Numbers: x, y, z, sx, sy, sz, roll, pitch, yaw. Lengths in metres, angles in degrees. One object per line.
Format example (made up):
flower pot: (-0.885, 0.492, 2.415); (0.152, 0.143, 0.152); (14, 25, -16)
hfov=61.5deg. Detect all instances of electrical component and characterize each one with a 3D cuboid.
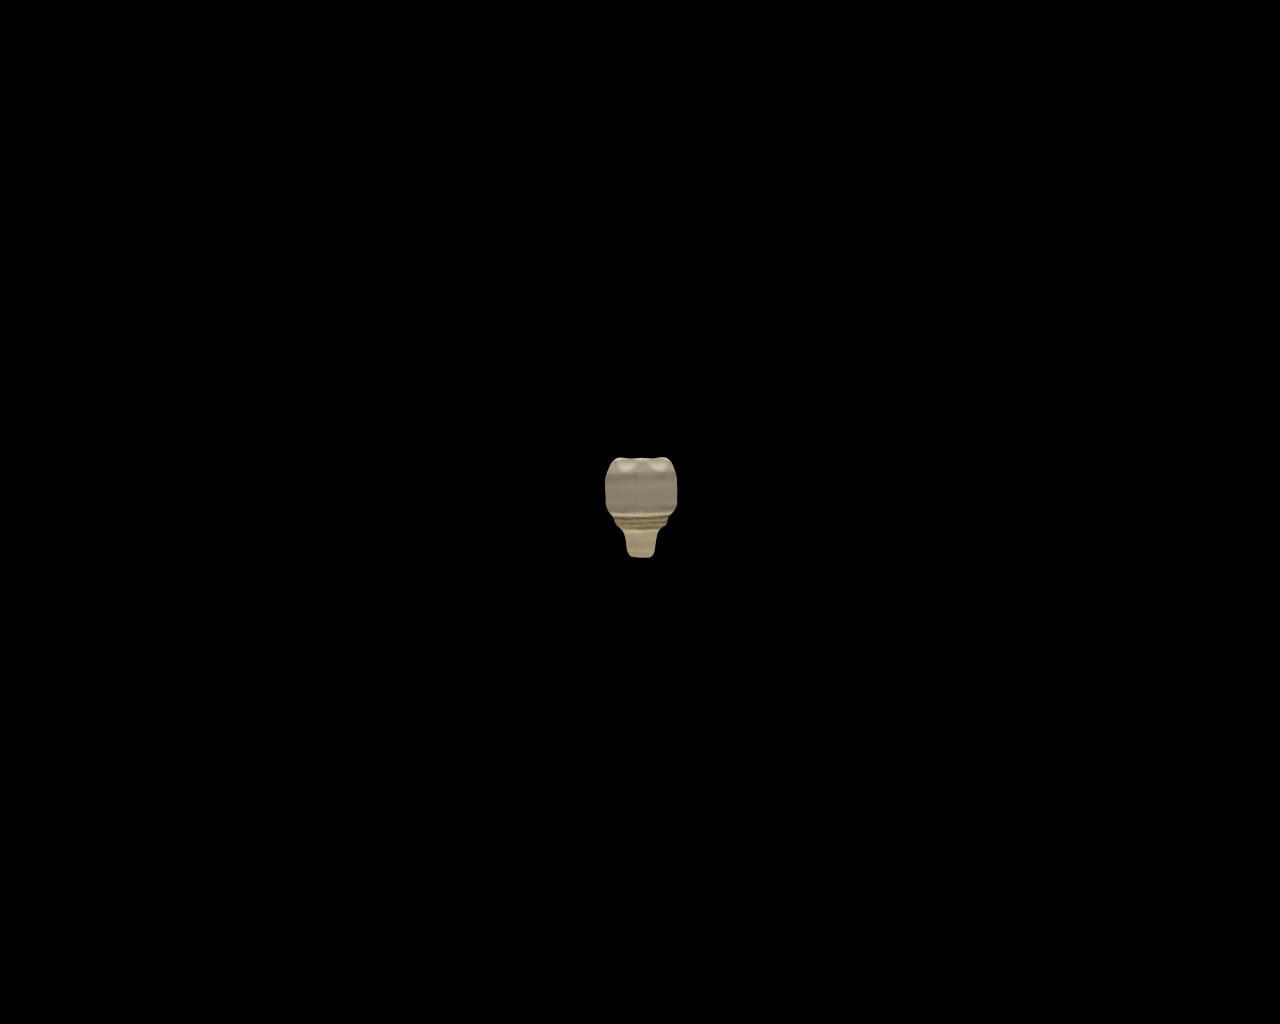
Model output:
electrical component: (0.001, -0.003, 0.650); (0.043, 0.062, 0.043); (0, 2, 0)
